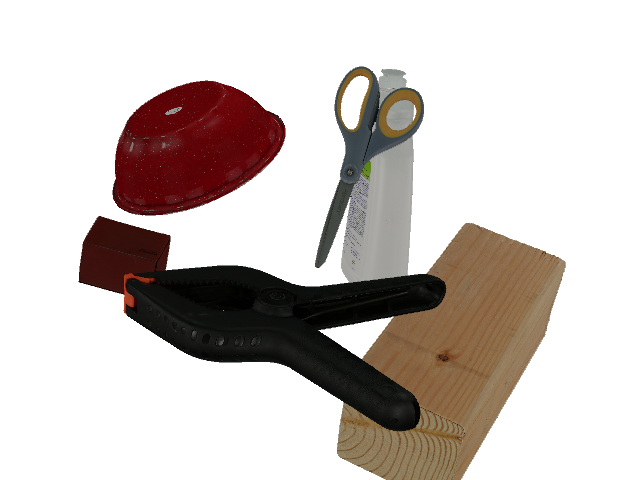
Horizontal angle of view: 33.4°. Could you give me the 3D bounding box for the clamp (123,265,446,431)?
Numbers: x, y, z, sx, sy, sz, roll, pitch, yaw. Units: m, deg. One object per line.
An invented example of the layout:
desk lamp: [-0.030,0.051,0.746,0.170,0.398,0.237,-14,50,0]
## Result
clamp: [-0.021,0.048,0.682,0.210,0.036,0.164,12,26,15]

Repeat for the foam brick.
foam brick: [-0.196,0.018,1.066,0.078,0.051,0.053,16,33,1]

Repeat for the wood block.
wood block: [0.103,0.086,0.814,0.091,0.090,0.205,23,42,20]

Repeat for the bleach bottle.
bleach bottle: [0.073,-0.068,1.226,0.068,0.251,0.103,-2,23,-18]

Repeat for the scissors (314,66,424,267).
scissors: [0.049,-0.070,1.025,0.096,0.202,0.016,2,-12,6]

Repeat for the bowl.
bowl: [-0.114,-0.090,0.910,0.162,0.055,0.162,-16,32,10]
